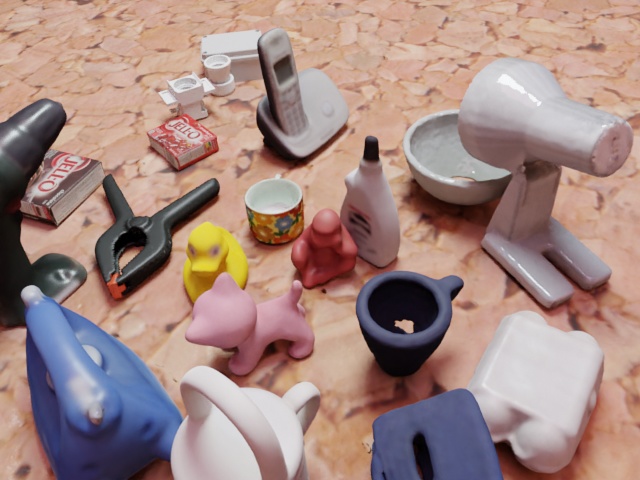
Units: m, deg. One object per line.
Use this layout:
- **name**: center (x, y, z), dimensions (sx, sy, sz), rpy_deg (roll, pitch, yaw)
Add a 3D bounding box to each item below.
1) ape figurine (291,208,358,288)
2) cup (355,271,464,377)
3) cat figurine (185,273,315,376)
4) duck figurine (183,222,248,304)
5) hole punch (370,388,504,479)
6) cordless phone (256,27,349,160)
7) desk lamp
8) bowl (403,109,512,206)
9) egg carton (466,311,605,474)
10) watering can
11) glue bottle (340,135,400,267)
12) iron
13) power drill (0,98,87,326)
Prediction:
- **ape figurine**: center (0.006, 0.002, 0.664), dimensions (0.077, 0.092, 0.076), rpy_deg (11, 48, 14)
- **cup**: center (0.092, 0.086, 0.576), dimensions (0.118, 0.095, 0.091), rpy_deg (-26, 50, -20)
- **cat figurine**: center (-0.072, 0.077, 0.579), dimensions (0.128, 0.118, 0.067), rpy_deg (-18, 47, -13)
- **duck figurine**: center (-0.126, 0.016, 0.663), dimensions (0.077, 0.086, 0.104), rpy_deg (0, 46, 3)
- **hole punch**: center (0.093, 0.191, 0.478), dimensions (0.101, 0.091, 0.108), rpy_deg (-7, 46, -3)
- **cordless phone**: center (-0.028, -0.222, 0.818), dimensions (0.094, 0.185, 0.148), rpy_deg (25, 53, 25)
- **desk lamp**: center (0.247, -0.073, 0.637), dimensions (0.118, 0.214, 0.202), rpy_deg (-22, 49, -17)
- **bowl**: center (0.192, -0.099, 0.762), dimensions (0.167, 0.075, 0.167), rpy_deg (-2, 46, 2)
- **egg carton**: center (0.200, 0.138, 0.537), dimensions (0.107, 0.069, 0.150), rpy_deg (23, 51, 23)
- **watering can**: center (-0.065, 0.171, 0.435), dimensions (0.100, 0.194, 0.173), rpy_deg (14, 49, 17)
- **glue bottle**: center (0.056, -0.047, 0.653), dimensions (0.078, 0.173, 0.037), rpy_deg (31, 55, 29)
- **iron**: center (-0.231, 0.117, 0.534), dimensions (0.119, 0.141, 0.257), rpy_deg (-32, 52, -24)
- **power drill**: center (-0.337, -0.014, 0.620), dimensions (0.075, 0.209, 0.230), rpy_deg (21, 51, 22)
